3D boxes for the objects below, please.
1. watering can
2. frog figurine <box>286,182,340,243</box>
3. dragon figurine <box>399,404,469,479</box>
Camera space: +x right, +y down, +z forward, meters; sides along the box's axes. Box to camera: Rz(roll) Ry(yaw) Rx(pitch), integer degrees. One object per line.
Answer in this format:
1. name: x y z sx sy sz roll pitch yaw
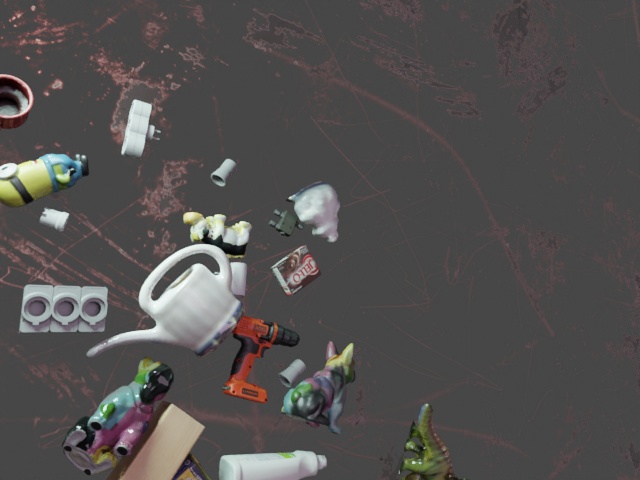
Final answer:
1. watering can: -0.312 0.173 1.135 0.222 0.103 0.352 46 71 -15
2. frog figurine: 0.004 -0.069 1.379 0.138 0.121 0.160 -17 75 -52
3. dragon figurine: 0.325 0.580 1.304 0.244 0.400 0.125 21 43 15
